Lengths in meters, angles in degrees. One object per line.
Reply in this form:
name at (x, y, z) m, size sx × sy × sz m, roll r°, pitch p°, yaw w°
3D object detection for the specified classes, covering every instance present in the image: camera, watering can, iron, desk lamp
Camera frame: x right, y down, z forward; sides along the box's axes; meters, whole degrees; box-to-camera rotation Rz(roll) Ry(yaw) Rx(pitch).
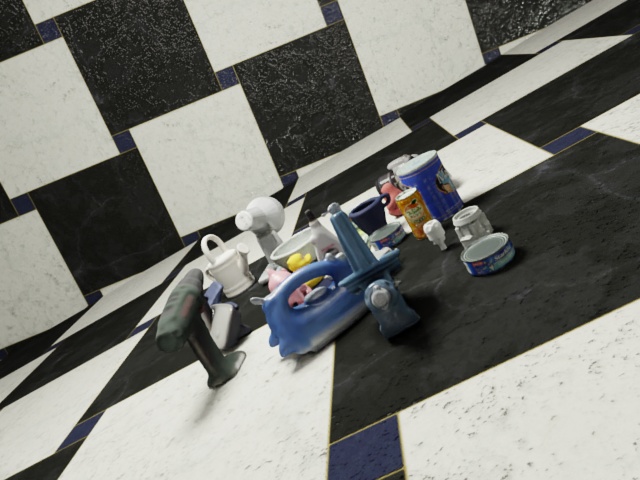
camera at (0.233, -0.190, 1.695) m, size 0.136 × 0.101 × 0.143 m, roll -25°, pitch 15°, yaw 26°
watering can at (-0.278, 0.065, 1.706) m, size 0.173 × 0.194 × 0.101 m, roll -30°, pitch 14°, yaw 8°
iron at (0.000, 0.102, 1.080) m, size 0.259 × 0.141 × 0.118 m, roll -35°, pitch 14°, yaw -15°
desk lamp at (-0.157, -0.012, 1.671) m, size 0.117 × 0.214 × 0.203 m, roll -27°, pitch 15°, yaw 19°

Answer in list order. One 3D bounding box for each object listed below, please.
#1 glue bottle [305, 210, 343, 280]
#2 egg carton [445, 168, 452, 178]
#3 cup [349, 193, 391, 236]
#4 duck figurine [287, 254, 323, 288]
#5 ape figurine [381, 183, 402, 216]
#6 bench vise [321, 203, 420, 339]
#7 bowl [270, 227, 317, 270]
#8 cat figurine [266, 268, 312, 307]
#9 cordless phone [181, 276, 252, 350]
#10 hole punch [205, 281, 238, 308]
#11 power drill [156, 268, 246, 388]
glue bottle at (0.012, 0.005, 1.330) m, size 0.078 × 0.173 × 0.037 m, roll -31°, pitch 14°, yaw 2°
egg carton at (0.286, -0.151, 1.508) m, size 0.107 × 0.069 × 0.150 m, roll -32°, pitch 14°, yaw -1°
cup at (0.141, -0.054, 1.426) m, size 0.118 × 0.095 × 0.091 m, roll -35°, pitch 14°, yaw -13°
duck figurine at (-0.049, 0.077, 1.392) m, size 0.105 × 0.086 × 0.077 m, roll -38°, pitch 15°, yaw -25°
ape figurine at (0.194, -0.109, 1.511) m, size 0.076 × 0.092 × 0.078 m, roll -16°, pitch 21°, yaw 48°
bench vise at (0.087, 0.038, 0.950) m, size 0.121 × 0.220 × 0.207 m, roll -34°, pitch 14°, yaw -11°
bowl at (-0.049, 0.033, 1.574) m, size 0.167 × 0.075 × 0.167 m, roll -30°, pitch 14°, yaw 8°
cat figurine at (-0.076, 0.104, 1.292) m, size 0.067 × 0.118 × 0.128 m, roll -29°, pitch 14°, yaw 11°
cordless phone at (-0.258, 0.163, 1.332) m, size 0.094 × 0.185 × 0.147 m, roll -41°, pitch 17°, yaw -34°
hole punch at (-0.294, 0.175, 1.570) m, size 0.101 × 0.091 × 0.108 m, roll -37°, pitch 15°, yaw -21°
power drill at (-0.243, 0.185, 1.172) m, size 0.075 × 0.208 × 0.230 m, roll -27°, pitch 14°, yaw 18°
